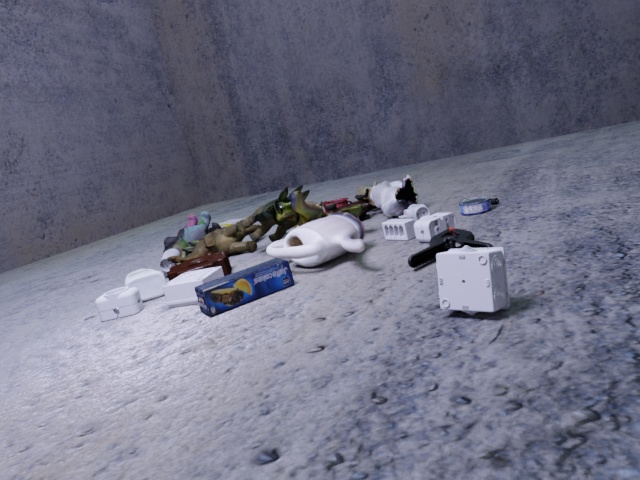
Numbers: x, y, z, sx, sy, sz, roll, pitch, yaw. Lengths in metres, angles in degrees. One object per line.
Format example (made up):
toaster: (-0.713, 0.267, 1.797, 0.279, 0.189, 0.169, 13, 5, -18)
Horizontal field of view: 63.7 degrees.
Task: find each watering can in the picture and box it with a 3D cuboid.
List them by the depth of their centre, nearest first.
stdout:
watering can: (0.026, 0.002, 1.235, 0.346, 0.103, 0.227, -4, 13, 45)

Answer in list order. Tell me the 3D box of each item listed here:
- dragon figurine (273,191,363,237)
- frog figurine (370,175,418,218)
dragon figurine: (0.004, -0.072, 1.431, 0.244, 0.123, 0.404, -16, -12, -17)
frog figurine: (0.231, -0.132, 1.658, 0.121, 0.140, 0.158, 31, -28, -28)
